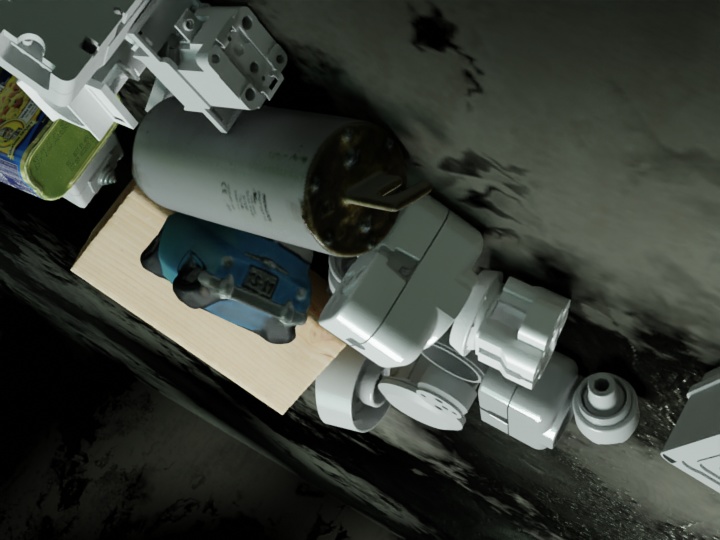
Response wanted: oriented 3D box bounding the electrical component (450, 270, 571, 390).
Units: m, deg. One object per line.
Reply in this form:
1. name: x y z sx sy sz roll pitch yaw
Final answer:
1. electrical component: 0.092 0.035 0.665 0.057 0.058 0.078 25 163 15

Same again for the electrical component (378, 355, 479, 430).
1. electrical component: 0.060 0.100 0.923 0.080 0.051 0.080 26 162 9

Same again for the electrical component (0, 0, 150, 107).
1. electrical component: -0.142 -0.134 0.541 0.050 0.089 0.056 36 164 -11

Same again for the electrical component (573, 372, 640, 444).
1. electrical component: 0.163 0.088 0.715 0.043 0.043 0.062 24 160 27

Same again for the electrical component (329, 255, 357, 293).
1. electrical component: 0.000 0.000 0.757 0.045 0.045 0.055 30 165 7

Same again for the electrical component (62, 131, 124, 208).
1. electrical component: -0.243 -0.100 0.886 0.096 0.061 0.061 31 164 6

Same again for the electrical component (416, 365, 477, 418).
1. electrical component: 0.075 0.082 0.840 0.045 0.055 0.045 30 164 9

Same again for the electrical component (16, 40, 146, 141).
1. electrical component: -0.172 -0.123 0.677 0.081 0.063 0.042 23 162 28

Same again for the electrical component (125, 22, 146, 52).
1. electrical component: -0.154 -0.152 0.601 0.078 0.040 0.040 38 163 -19

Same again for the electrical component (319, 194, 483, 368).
1. electrical component: 0.028 0.008 0.633 0.059 0.095 0.054 35 165 -10

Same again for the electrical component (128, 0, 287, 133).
1. electrical component: -0.077 -0.113 0.571 0.064 0.042 0.081 12 156 43

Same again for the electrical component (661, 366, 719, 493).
1. electrical component: 0.222 0.088 0.576 0.078 0.057 0.113 31 164 5

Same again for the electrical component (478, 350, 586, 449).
1. electrical component: 0.124 0.089 0.772 0.059 0.053 0.095 27 164 18

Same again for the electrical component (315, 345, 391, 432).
1. electrical component: -0.006 0.093 0.960 0.064 0.099 0.099 17 159 28

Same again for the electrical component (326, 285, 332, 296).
1. electrical component: -0.003 0.024 0.855 0.061 0.035 0.035 22 161 42
